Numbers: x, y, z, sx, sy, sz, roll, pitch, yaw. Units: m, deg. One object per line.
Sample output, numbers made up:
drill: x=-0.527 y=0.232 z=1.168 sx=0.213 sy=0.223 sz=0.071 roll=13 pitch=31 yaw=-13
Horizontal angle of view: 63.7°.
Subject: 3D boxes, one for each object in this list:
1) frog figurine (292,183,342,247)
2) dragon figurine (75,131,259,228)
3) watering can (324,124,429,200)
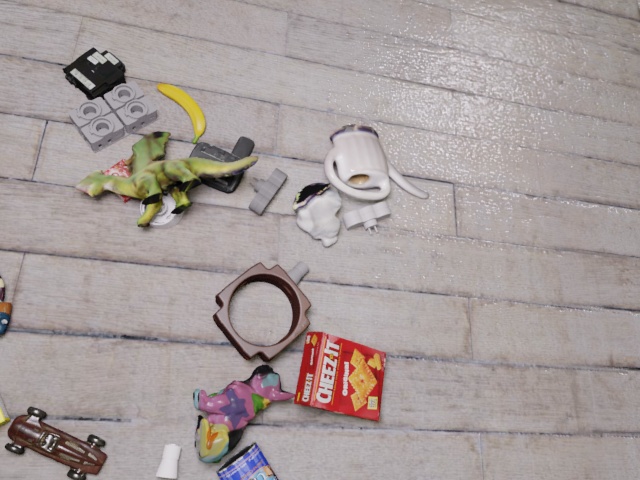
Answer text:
frog figurine: x=0.004 y=-0.069 z=1.376 sx=0.139 sy=0.157 sz=0.124 roll=-41 pitch=31 yaw=-15
dragon figurine: x=-0.375 y=-0.182 z=1.243 sx=0.412 sy=0.247 sz=0.119 roll=-25 pitch=-28 yaw=-13
watering can: x=0.153 y=-0.212 z=1.463 sx=0.348 sy=0.228 sz=0.102 roll=3 pitch=-26 yaw=-32
